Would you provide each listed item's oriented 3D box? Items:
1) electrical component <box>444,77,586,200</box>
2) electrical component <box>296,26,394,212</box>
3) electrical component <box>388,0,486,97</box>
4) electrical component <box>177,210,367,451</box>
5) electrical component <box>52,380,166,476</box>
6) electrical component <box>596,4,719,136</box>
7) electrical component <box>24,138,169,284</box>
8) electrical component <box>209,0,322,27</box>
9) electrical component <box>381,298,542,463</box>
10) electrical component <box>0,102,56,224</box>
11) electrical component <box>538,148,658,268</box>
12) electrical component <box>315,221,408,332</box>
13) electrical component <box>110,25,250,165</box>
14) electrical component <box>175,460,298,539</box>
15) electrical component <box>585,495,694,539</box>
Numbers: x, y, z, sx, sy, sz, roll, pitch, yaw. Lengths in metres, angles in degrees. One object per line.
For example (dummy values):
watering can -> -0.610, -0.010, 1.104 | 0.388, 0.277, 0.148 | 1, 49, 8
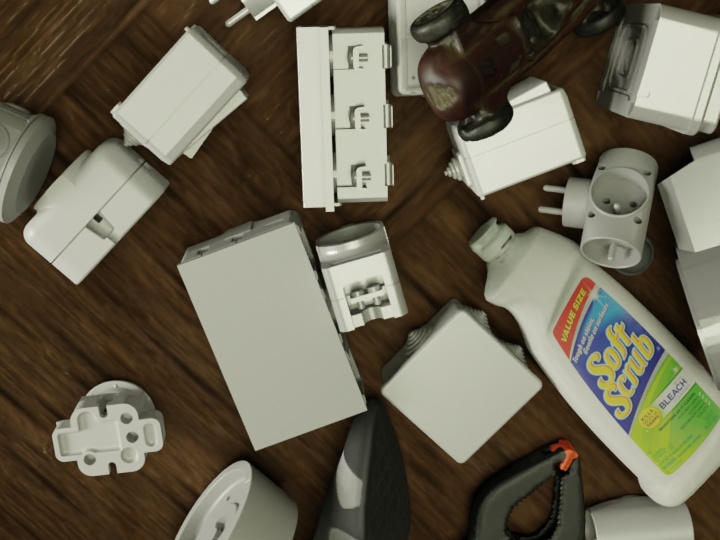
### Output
electrical component -> 0.102, -0.095, 0.769 | 0.096, 0.061, 0.061 | -21, 104, 2
electrical component -> -0.010, -0.108, 0.750 | 0.063, 0.078, 0.121 | -2, 104, -2
electrical component -> 0.053, -0.170, 0.751 | 0.062, 0.061, 0.096 | -3, 98, -5
electrical component -> -0.063, 0.042, 0.794 | 0.089, 0.061, 0.150 | -20, 104, 2
electrical component -> -0.185, 0.116, 0.808 | 0.078, 0.057, 0.058 | -6, 104, -2
electrical component -> 0.210, -0.139, 0.738 | 0.057, 0.113, 0.078 | 13, 103, -3
electrical component -> -0.191, -0.046, 0.768 | 0.059, 0.053, 0.095 | 43, 98, -12
electrical component -> -0.067, -0.198, 0.740 | 0.077, 0.047, 0.065 | -34, 104, 5
electrical component -> 0.074, 0.082, 0.819 | 0.100, 0.048, 0.099 | 43, 98, -12
electrical component -> -0.248, -0.077, 0.744 | 0.051, 0.080, 0.080 | 24, 102, -4
electrical component -> 0.171, -0.048, 0.782 | 0.079, 0.044, 0.077 | 9, 64, 18
electrical component -> 0.000, 0.000, 0.772 | 0.050, 0.089, 0.055 | -16, 105, 1
electrical component -> -0.125, -0.115, 0.750 | 0.061, 0.061, 0.096 | 42, 98, -12
electrical component -> -0.091, 0.206, 0.813 | 0.060, 0.108, 0.108 | 36, 99, -18
electrical component -> 0.224, 0.226, 0.867 | 0.077, 0.044, 0.079 | -5, 104, -2
